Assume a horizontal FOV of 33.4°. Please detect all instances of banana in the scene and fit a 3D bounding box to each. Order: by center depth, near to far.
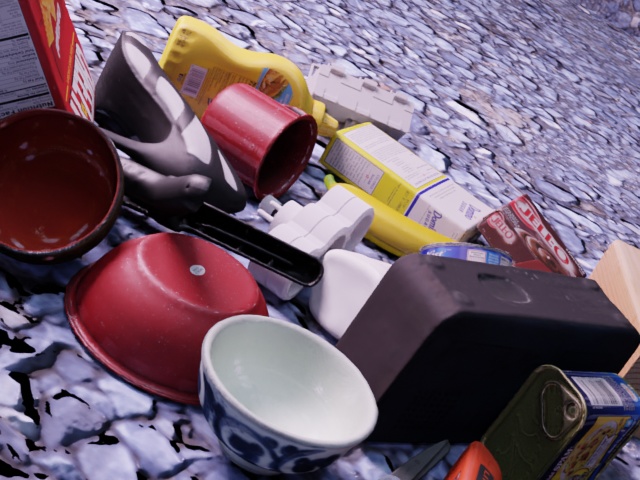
[{"bbox_3d":[0.084,-0.009,1.046,0.198,0.037,0.069,31,33,4],"label":"banana"}]

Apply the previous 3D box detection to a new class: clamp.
[{"bbox_3d":[-0.103,-0.022,0.823,0.210,0.036,0.164,18,-13,44],"label":"clamp"}]

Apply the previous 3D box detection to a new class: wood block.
[{"bbox_3d":[0.310,0.096,1.021,0.090,0.091,0.206,25,26,-5],"label":"wood block"}]

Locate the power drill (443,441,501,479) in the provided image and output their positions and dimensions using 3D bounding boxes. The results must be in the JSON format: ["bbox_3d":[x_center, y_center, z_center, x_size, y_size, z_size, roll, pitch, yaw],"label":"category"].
[{"bbox_3d":[0.163,0.213,0.701,0.187,0.057,0.184,31,26,5],"label":"power drill"}]

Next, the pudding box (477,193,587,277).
[{"bbox_3d":[0.221,0.011,1.108,0.113,0.039,0.089,56,31,5],"label":"pudding box"}]

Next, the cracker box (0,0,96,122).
[{"bbox_3d":[-0.236,-0.172,0.834,0.072,0.214,0.164,-13,34,-1],"label":"cracker box"}]

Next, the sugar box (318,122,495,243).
[{"bbox_3d":[0.093,-0.056,1.136,0.176,0.048,0.093,40,28,14],"label":"sugar box"}]

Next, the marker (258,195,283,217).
[{"bbox_3d":[-0.006,0.001,0.963,0.121,0.020,0.020,38,28,19],"label":"marker"}]

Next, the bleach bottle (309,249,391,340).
[{"bbox_3d":[0.120,0.068,0.902,0.250,0.068,0.103,14,9,-30],"label":"bleach bottle"}]

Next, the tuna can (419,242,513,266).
[{"bbox_3d":[0.132,0.030,0.975,0.086,0.086,0.034,15,73,-26],"label":"tuna can"}]

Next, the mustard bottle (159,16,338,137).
[{"bbox_3d":[-0.070,-0.147,1.081,0.191,0.096,0.058,21,26,-14],"label":"mustard bottle"}]

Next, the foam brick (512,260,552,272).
[{"bbox_3d":[0.212,0.064,1.027,0.052,0.051,0.078,-5,41,-47],"label":"foam brick"}]

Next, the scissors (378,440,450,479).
[{"bbox_3d":[0.052,0.181,0.699,0.201,0.016,0.096,-1,40,-46],"label":"scissors"}]

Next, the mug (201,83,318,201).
[{"bbox_3d":[-0.055,-0.101,1.015,0.082,0.093,0.117,33,46,21],"label":"mug"}]

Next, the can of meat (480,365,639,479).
[{"bbox_3d":[0.183,0.143,0.799,0.083,0.102,0.057,8,34,-40],"label":"can of meat"}]

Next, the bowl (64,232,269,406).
[{"bbox_3d":[-0.096,0.043,0.759,0.162,0.055,0.162,23,26,-12],"label":"bowl"}]
